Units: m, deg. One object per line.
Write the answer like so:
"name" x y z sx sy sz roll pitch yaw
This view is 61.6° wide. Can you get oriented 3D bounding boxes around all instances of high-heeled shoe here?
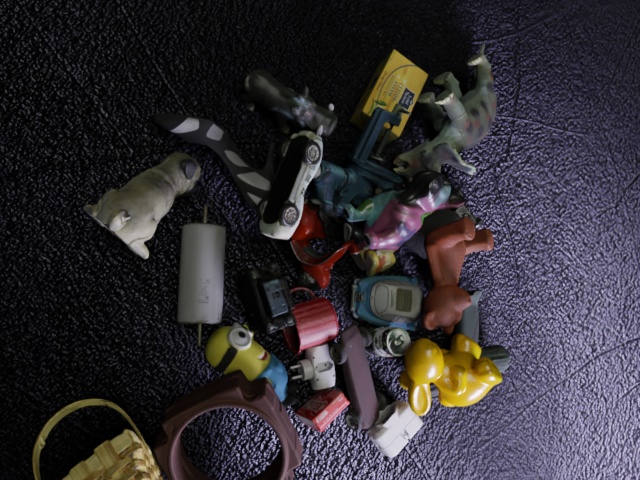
"high-heeled shoe" -0.188 -0.133 0.970 0.249 0.086 0.145 14 90 -12

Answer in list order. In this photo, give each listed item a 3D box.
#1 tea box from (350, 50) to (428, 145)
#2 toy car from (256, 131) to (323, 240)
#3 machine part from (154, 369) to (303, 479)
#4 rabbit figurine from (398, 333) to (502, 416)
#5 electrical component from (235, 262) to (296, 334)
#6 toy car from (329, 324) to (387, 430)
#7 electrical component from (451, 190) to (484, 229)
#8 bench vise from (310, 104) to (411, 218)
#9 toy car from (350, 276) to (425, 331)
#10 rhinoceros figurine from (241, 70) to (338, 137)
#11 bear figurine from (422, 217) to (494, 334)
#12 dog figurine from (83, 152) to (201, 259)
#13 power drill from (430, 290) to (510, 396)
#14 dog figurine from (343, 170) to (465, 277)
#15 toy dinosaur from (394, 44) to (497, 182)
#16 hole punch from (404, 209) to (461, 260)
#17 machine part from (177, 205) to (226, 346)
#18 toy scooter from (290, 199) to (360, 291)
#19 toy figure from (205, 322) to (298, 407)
"tea box" 0.145 -0.297 1.128 0.098 0.068 0.169 30 71 -15
"toy car" -0.052 -0.098 0.945 0.056 0.074 0.201 29 78 -48
"machine part" -0.144 0.330 0.861 0.201 0.087 0.200 -26 98 1
"rabbit figurine" 0.213 0.234 0.981 0.173 0.122 0.162 30 114 -34
"electrical component" -0.094 0.102 0.932 0.058 0.134 0.115 -19 87 -24
"toy car" 0.068 0.254 0.999 0.089 0.053 0.202 -24 105 -38
"electrical component" 0.310 -0.062 1.160 0.045 0.078 0.102 -38 91 2
"bench vise" 0.082 -0.156 1.030 0.223 0.129 0.240 20 106 -26
"toy car" 0.144 0.116 1.044 0.161 0.103 0.109 12 77 -22
"rhinoceros figurine" -0.055 -0.258 1.018 0.190 0.112 0.073 30 70 -7
"bear figurine" 0.252 0.072 1.007 0.120 0.132 0.196 23 60 -42
"dog figurine" -0.270 -0.079 0.874 0.121 0.172 0.190 45 75 -21
"power drill" 0.277 0.205 1.096 0.232 0.086 0.207 -4 79 -20
"dog figurine" 0.161 -0.042 1.021 0.219 0.191 0.109 -25 56 -13
"toy dinosaur" 0.319 -0.271 1.174 0.405 0.131 0.192 -44 117 -30
"hole punch" 0.231 -0.021 1.119 0.142 0.092 0.115 34 100 -16
"machine part" -0.203 0.059 0.924 0.079 0.079 0.243 6 79 -21
"toy scooter" -0.002 -0.003 0.987 0.075 0.135 0.183 -28 97 -60
"toy figure" -0.119 0.223 0.932 0.089 0.082 0.180 -43 103 -11
